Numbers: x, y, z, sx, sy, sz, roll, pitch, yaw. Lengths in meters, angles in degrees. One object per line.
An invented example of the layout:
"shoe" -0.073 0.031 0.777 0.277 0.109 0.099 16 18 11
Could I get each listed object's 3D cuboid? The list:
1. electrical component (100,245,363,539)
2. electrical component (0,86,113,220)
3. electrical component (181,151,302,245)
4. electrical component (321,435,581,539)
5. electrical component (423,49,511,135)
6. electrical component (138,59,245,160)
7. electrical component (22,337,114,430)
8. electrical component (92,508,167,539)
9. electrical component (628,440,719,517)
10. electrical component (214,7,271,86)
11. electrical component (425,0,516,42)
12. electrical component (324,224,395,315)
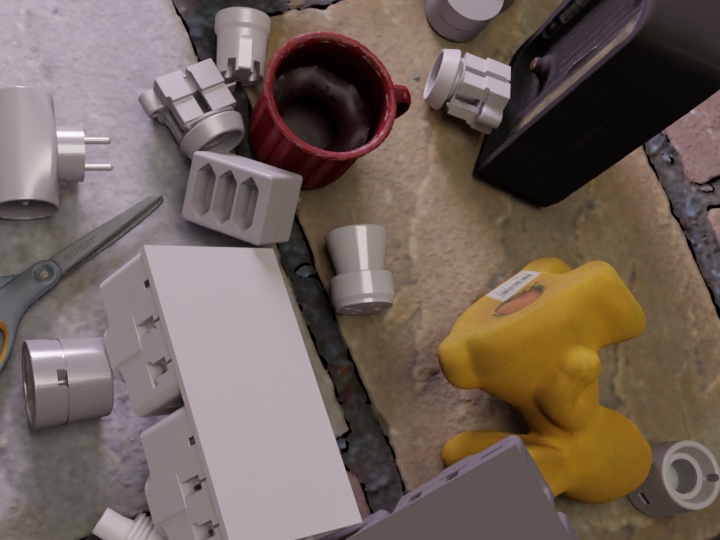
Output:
"electrical component" -0.083 0.082 0.661 0.105 0.060 0.186 1 64 -49
"electrical component" -0.203 -0.076 0.705 0.079 0.043 0.077 -2 76 -20
"electrical component" -0.070 -0.050 0.735 0.066 0.077 0.047 20 104 27
"electrical component" 0.043 0.194 0.662 0.186 0.060 0.105 -31 86 8
"electrical component" 0.081 -0.139 0.819 0.055 0.048 0.066 19 43 -9
"electrical component" -0.111 -0.108 0.746 0.066 0.048 0.055 -27 77 -24
"electrical component" -0.181 0.068 0.665 0.047 0.055 0.055 -5 76 -24
"electrical component" -0.133 0.169 0.658 0.062 0.043 0.043 33 67 -7
"electrical component" 0.230 0.152 0.789 0.055 0.047 0.055 5 73 -18
"electrical component" -0.085 -0.160 0.774 0.040 0.040 0.046 5 79 -18
"electrical component" 0.116 -0.243 0.849 0.052 0.074 0.138 47 65 -2
"electrical component" 0.000 0.000 0.754 0.045 0.045 0.055 -2 76 -20
